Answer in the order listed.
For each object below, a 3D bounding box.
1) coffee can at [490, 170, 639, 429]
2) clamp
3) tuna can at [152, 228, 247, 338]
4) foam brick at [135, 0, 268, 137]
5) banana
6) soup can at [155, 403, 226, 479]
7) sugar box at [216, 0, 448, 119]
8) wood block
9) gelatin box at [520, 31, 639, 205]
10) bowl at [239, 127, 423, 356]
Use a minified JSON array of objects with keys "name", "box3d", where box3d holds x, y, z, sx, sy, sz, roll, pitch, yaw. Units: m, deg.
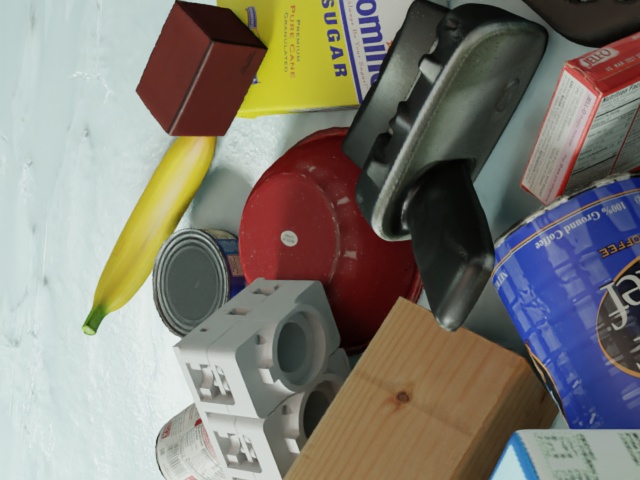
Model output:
[{"name":"coffee can","box3d":[0.161,0.050,0.556,0.103,0.102,0.140,-39,66,34]},{"name":"clamp","box3d":[0.180,-0.134,0.582,0.172,0.039,0.120,0,86,43]},{"name":"tuna can","box3d":[-0.089,0.034,0.818,0.086,0.033,0.086,0,90,41]},{"name":"foam brick","box3d":[-0.083,-0.117,0.740,0.051,0.052,0.078,48,122,31]},{"name":"banana","box3d":[-0.129,-0.014,0.838,0.198,0.037,0.069,-59,19,17]},{"name":"soup can","box3d":[-0.065,0.141,0.776,0.102,0.068,0.068,-36,68,36]},{"name":"sugar box","box3d":[0.003,-0.134,0.729,0.177,0.048,0.093,1,93,43]},{"name":"wood block","box3d":[0.039,0.151,0.607,0.091,0.090,0.206,26,76,35]},{"name":"gelatin box","box3d":[0.150,-0.064,0.563,0.030,0.073,0.089,48,148,30]},{"name":"bowl","box3d":[-0.005,0.001,0.732,0.162,0.055,0.162,0,90,40]}]
